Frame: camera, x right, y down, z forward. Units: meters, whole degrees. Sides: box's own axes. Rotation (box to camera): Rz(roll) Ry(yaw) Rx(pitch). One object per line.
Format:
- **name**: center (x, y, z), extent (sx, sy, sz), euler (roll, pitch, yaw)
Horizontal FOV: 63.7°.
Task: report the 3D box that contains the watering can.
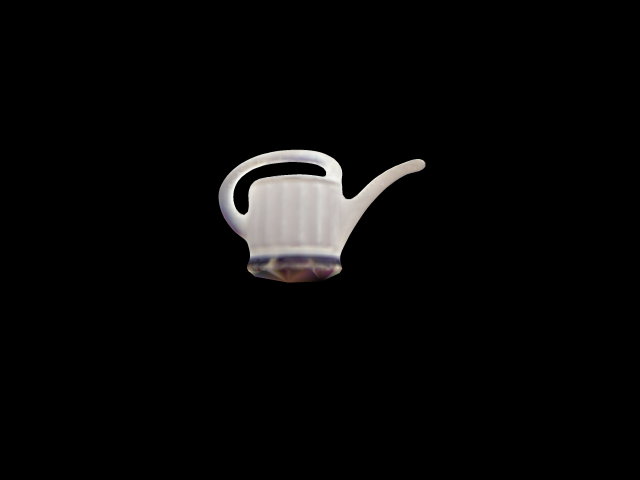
- **watering can**: center (0.003, -0.043, 0.850), extent (0.347, 0.226, 0.103), euler (-1, -11, 4)
